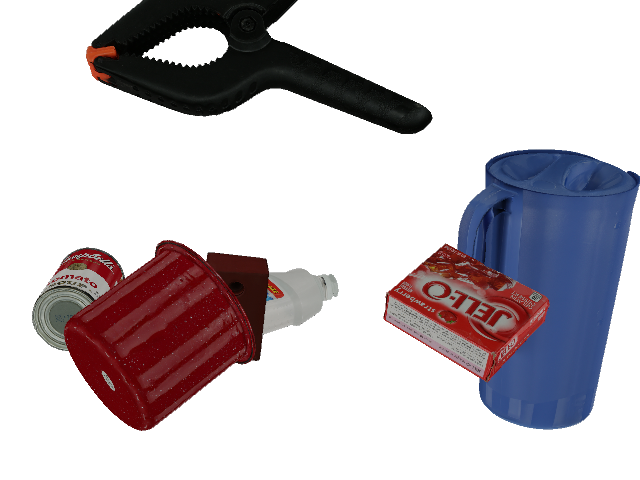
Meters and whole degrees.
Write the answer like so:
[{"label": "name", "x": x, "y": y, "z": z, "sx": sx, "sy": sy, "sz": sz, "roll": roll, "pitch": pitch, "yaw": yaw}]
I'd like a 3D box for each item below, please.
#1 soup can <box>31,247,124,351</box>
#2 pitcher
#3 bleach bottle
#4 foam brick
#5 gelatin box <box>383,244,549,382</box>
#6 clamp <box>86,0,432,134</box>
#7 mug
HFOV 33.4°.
[{"label": "soup can", "x": -0.233, "y": 0.056, "z": 1.032, "sx": 0.068, "sy": 0.068, "sz": 0.102, "roll": 0, "pitch": 20, "yaw": 2}, {"label": "pitcher", "x": 0.199, "y": 0.047, "z": 0.971, "sx": 0.149, "sy": 0.243, "sz": 0.145, "roll": 6, "pitch": 22, "yaw": 10}, {"label": "bleach bottle", "x": -0.102, "y": 0.075, "z": 1.241, "sx": 0.250, "sy": 0.068, "sz": 0.103, "roll": -12, "pitch": 35, "yaw": -21}, {"label": "foam brick", "x": -0.073, "y": 0.055, "z": 0.902, "sx": 0.053, "sy": 0.078, "sz": 0.051, "roll": 4, "pitch": 14, "yaw": -6}, {"label": "gelatin box", "x": 0.100, "y": 0.047, "z": 0.734, "sx": 0.089, "sy": 0.030, "sz": 0.073, "roll": 30, "pitch": 46, "yaw": 27}, {"label": "clamp", "x": -0.038, "y": -0.120, "z": 0.669, "sx": 0.210, "sy": 0.164, "sz": 0.036, "roll": -17, "pitch": -18, "yaw": -8}, {"label": "mug", "x": -0.105, "y": 0.062, "z": 0.657, "sx": 0.081, "sy": 0.093, "sz": 0.117, "roll": -38, "pitch": 7, "yaw": -28}]
